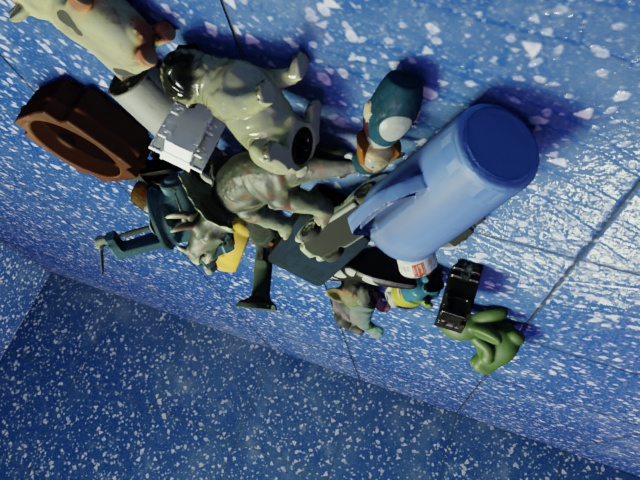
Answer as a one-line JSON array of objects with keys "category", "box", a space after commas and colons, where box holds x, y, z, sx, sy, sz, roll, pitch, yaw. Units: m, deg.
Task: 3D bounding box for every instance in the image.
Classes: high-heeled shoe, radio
[{"category": "high-heeled shoe", "box": [0.092, 0.079, 1.137, 0.249, 0.086, 0.145, 30, 147, 29]}, {"category": "radio", "box": [-0.002, -0.003, 1.012, 0.131, 0.073, 0.229, 27, 146, -11]}]

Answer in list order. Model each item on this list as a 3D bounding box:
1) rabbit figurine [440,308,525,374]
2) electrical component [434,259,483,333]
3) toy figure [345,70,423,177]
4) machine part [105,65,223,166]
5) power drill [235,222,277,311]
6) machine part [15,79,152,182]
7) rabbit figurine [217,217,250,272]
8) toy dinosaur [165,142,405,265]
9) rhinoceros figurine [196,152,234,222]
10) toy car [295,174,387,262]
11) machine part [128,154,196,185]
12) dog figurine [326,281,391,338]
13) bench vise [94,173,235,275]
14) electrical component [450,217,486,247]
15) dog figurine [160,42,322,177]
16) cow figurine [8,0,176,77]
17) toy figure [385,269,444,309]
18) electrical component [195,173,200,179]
[{"category": "rabbit figurine", "box": [0.352, 0.212, 1.191, 0.170, 0.121, 0.159, 24, 153, -13]}, {"category": "electrical component", "box": [0.265, 0.113, 1.038, 0.058, 0.115, 0.134, 19, 158, 13]}, {"category": "toy figure", "box": [0.074, -0.129, 0.645, 0.064, 0.058, 0.154, 24, 138, 3]}, {"category": "machine part", "box": [-0.233, -0.191, 0.820, 0.079, 0.079, 0.243, 7, 156, 34]}, {"category": "power drill", "box": [-0.128, 0.044, 1.123, 0.086, 0.207, 0.232, -2, 168, 7]}, {"category": "machine part", "box": [-0.429, -0.196, 0.990, 0.202, 0.087, 0.200, 3, 153, 43]}, {"category": "rabbit figurine", "box": [-0.242, -0.021, 1.194, 0.173, 0.122, 0.162, 23, 155, 0]}, {"category": "toy dinosaur", "box": [-0.083, -0.087, 0.809, 0.192, 0.131, 0.405, 14, 150, -38]}, {"category": "rhinoceros figurine", "box": [-0.181, -0.102, 1.013, 0.112, 0.073, 0.190, 34, 160, -3]}, {"category": "toy car", "box": [0.049, -0.031, 0.862, 0.202, 0.056, 0.073, -33, 120, 27]}, {"category": "machine part", "box": [-0.301, -0.139, 1.038, 0.139, 0.084, 0.039, 0, 123, 26]}, {"category": "dog figurine", "box": [0.072, 0.143, 1.324, 0.192, 0.108, 0.219, 5, 150, 43]}, {"category": "bench vise", "box": [-0.288, -0.011, 0.998, 0.241, 0.129, 0.223, -16, 139, -2]}, {"category": "electrical component", "box": [0.206, -0.019, 0.835, 0.063, 0.021, 0.094, 33, 119, -28]}, {"category": "dog figurine", "box": [-0.107, -0.164, 0.697, 0.191, 0.121, 0.172, 14, 126, 31]}, {"category": "cow figurine", "box": [-0.294, -0.279, 0.659, 0.127, 0.085, 0.194, -11, 143, 45]}, {"category": "toy figure", "box": [0.201, 0.105, 1.130, 0.089, 0.082, 0.180, 28, 156, -11]}, {"category": "electrical component", "box": [-0.258, -0.084, 1.093, 0.045, 0.102, 0.078, 22, 170, -10]}]
